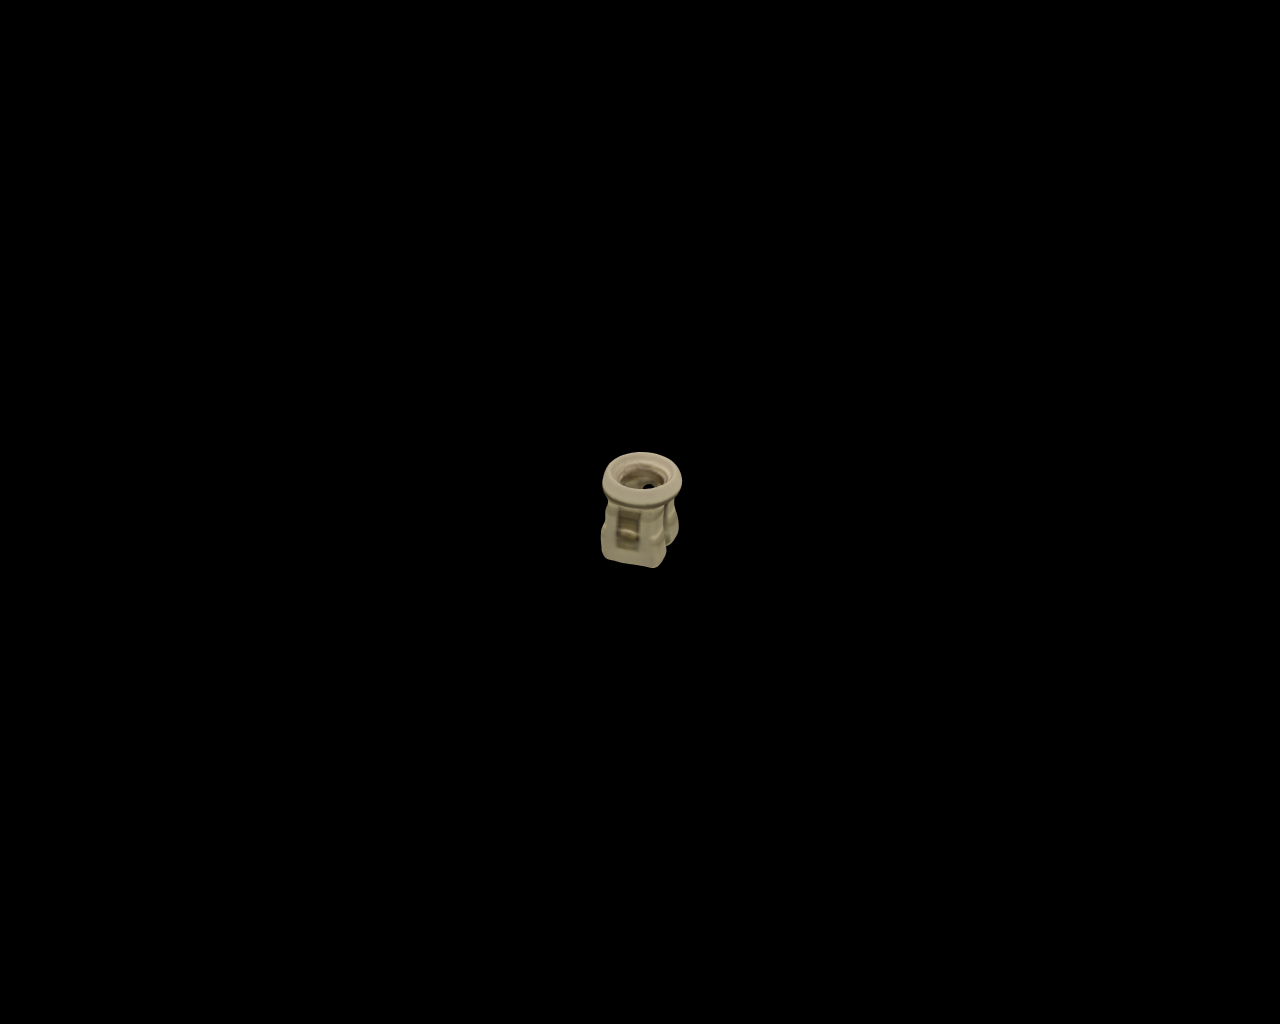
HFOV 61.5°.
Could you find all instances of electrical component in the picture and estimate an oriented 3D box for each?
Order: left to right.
[{"bbox_3d":[0.001,-0.003,0.650,0.048,0.055,0.066,10,35,15],"label":"electrical component"}]
